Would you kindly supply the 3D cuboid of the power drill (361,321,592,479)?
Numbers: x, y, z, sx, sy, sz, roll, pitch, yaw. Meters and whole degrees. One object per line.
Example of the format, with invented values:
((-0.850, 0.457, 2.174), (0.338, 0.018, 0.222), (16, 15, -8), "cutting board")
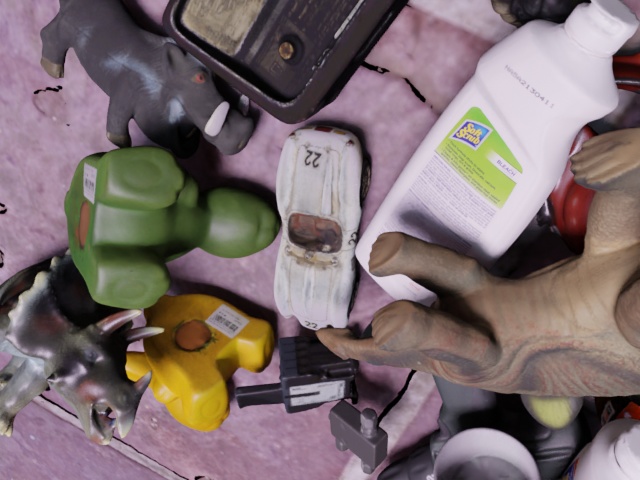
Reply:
((0.116, 0.164, 0.509), (0.232, 0.086, 0.207), (-21, 103, 28), "power drill")

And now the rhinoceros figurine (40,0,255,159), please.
((-0.141, -0.136, 0.457), (0.190, 0.073, 0.112), (41, 112, -1), "rhinoceros figurine")

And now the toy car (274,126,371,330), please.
((-0.001, -0.001, 0.478), (0.074, 0.056, 0.201), (12, 119, 14), "toy car")

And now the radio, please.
((0.005, -0.199, 0.363), (0.131, 0.073, 0.229), (40, 123, -3), "radio")

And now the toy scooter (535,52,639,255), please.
((0.193, -0.068, 0.361), (0.135, 0.075, 0.183), (20, 119, 10), "toy scooter")

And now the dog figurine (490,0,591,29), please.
((0.213, -0.173, 0.304), (0.172, 0.121, 0.191), (13, 170, -29), "dog figurine")

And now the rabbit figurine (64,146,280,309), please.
((-0.124, -0.010, 0.472), (0.159, 0.170, 0.121), (7, 93, 53), "rabbit figurine")

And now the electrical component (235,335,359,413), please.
((-0.022, 0.133, 0.527), (0.119, 0.048, 0.074), (-8, 135, -1), "electrical component")

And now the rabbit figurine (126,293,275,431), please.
((-0.143, 0.145, 0.577), (0.162, 0.122, 0.173), (20, 137, 14), "rabbit figurine")

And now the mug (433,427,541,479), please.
((0.144, 0.228, 0.439), (0.081, 0.110, 0.107), (-13, 130, 13), "mug")

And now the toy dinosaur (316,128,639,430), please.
((0.195, 0.033, 0.309), (0.472, 0.105, 0.198), (-17, 139, 35), "toy dinosaur")

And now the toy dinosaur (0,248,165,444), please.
((-0.289, 0.079, 0.568), (0.131, 0.192, 0.405), (55, 162, -25), "toy dinosaur")

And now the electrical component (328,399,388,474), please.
((0.035, 0.184, 0.515), (0.063, 0.021, 0.093), (31, 140, 34), "electrical component")
